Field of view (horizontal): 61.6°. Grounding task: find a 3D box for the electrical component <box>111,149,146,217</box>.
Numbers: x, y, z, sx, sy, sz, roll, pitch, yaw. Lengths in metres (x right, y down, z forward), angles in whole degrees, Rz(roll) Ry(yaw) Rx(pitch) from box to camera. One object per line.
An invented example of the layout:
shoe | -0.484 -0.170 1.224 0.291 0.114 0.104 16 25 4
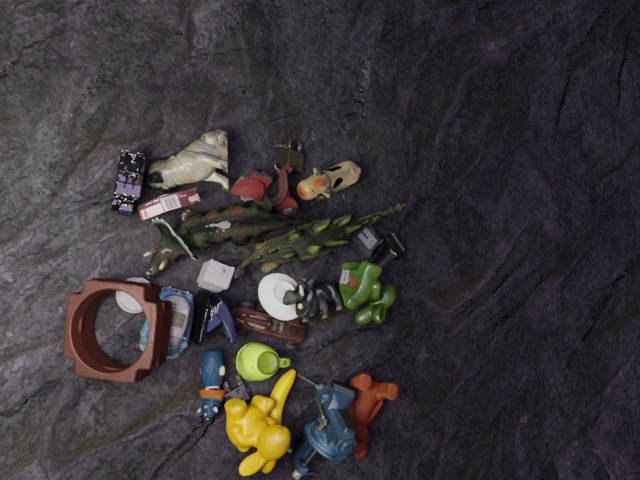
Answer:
electrical component | -0.430 -0.122 1.204 0.058 0.115 0.134 9 78 -19

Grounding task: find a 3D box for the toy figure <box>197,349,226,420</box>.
toy figure | -0.246 0.331 1.236 0.058 0.064 0.154 6 77 -33

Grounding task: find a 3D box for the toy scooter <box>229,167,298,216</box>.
toy scooter | -0.132 -0.133 1.358 0.184 0.075 0.135 15 91 -23

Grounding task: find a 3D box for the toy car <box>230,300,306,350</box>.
toy car | -0.126 0.209 1.323 0.202 0.053 0.089 20 76 -22

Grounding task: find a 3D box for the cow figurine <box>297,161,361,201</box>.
cow figurine | 0.026 -0.154 1.417 0.195 0.127 0.085 -25 89 -29

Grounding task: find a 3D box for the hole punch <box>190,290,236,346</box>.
hole punch | -0.241 0.180 1.233 0.092 0.142 0.115 9 91 -22

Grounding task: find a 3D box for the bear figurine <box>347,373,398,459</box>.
bear figurine | 0.103 0.444 1.347 0.120 0.132 0.196 25 65 -14

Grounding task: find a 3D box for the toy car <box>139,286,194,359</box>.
toy car | -0.332 0.184 1.202 0.109 0.103 0.161 22 74 -21

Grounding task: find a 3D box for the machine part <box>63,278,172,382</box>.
machine part | -0.418 0.184 1.116 0.201 0.087 0.201 5 87 9

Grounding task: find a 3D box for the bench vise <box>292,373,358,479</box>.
bench vise | -0.002 0.459 1.286 0.128 0.224 0.240 25 103 -36

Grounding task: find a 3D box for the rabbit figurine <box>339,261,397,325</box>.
rabbit figurine | 0.145 0.144 1.428 0.170 0.121 0.159 23 65 -36

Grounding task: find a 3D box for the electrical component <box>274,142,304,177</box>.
electrical component | -0.083 -0.213 1.426 0.078 0.045 0.102 11 77 -52

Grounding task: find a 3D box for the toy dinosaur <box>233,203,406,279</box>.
toy dinosaur | -0.003 -0.004 1.338 0.471 0.199 0.105 -25 95 -25

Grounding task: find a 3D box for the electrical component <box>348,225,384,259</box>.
electrical component | 0.109 -0.015 1.476 0.075 0.048 0.119 -43 101 -26

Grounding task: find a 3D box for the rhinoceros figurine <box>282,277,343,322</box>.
rhinoceros figurine | -0.017 0.144 1.336 0.190 0.073 0.112 -4 82 -54

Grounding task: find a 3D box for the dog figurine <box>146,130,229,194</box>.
dog figurine | -0.316 -0.197 1.290 0.191 0.121 0.172 0 46 -8

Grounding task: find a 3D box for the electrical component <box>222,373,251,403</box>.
electrical component | -0.197 0.370 1.275 0.063 0.021 0.094 -21 90 -27

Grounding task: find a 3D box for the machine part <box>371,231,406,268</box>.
machine part | 0.183 0.042 1.501 0.139 0.039 0.084 -40 113 -26

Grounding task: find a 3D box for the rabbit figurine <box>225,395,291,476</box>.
rabbit figurine | -0.136 0.440 1.198 0.121 0.173 0.162 18 81 -44

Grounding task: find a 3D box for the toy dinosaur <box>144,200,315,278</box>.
toy dinosaur | -0.212 -0.028 1.217 0.405 0.192 0.131 -15 99 0
